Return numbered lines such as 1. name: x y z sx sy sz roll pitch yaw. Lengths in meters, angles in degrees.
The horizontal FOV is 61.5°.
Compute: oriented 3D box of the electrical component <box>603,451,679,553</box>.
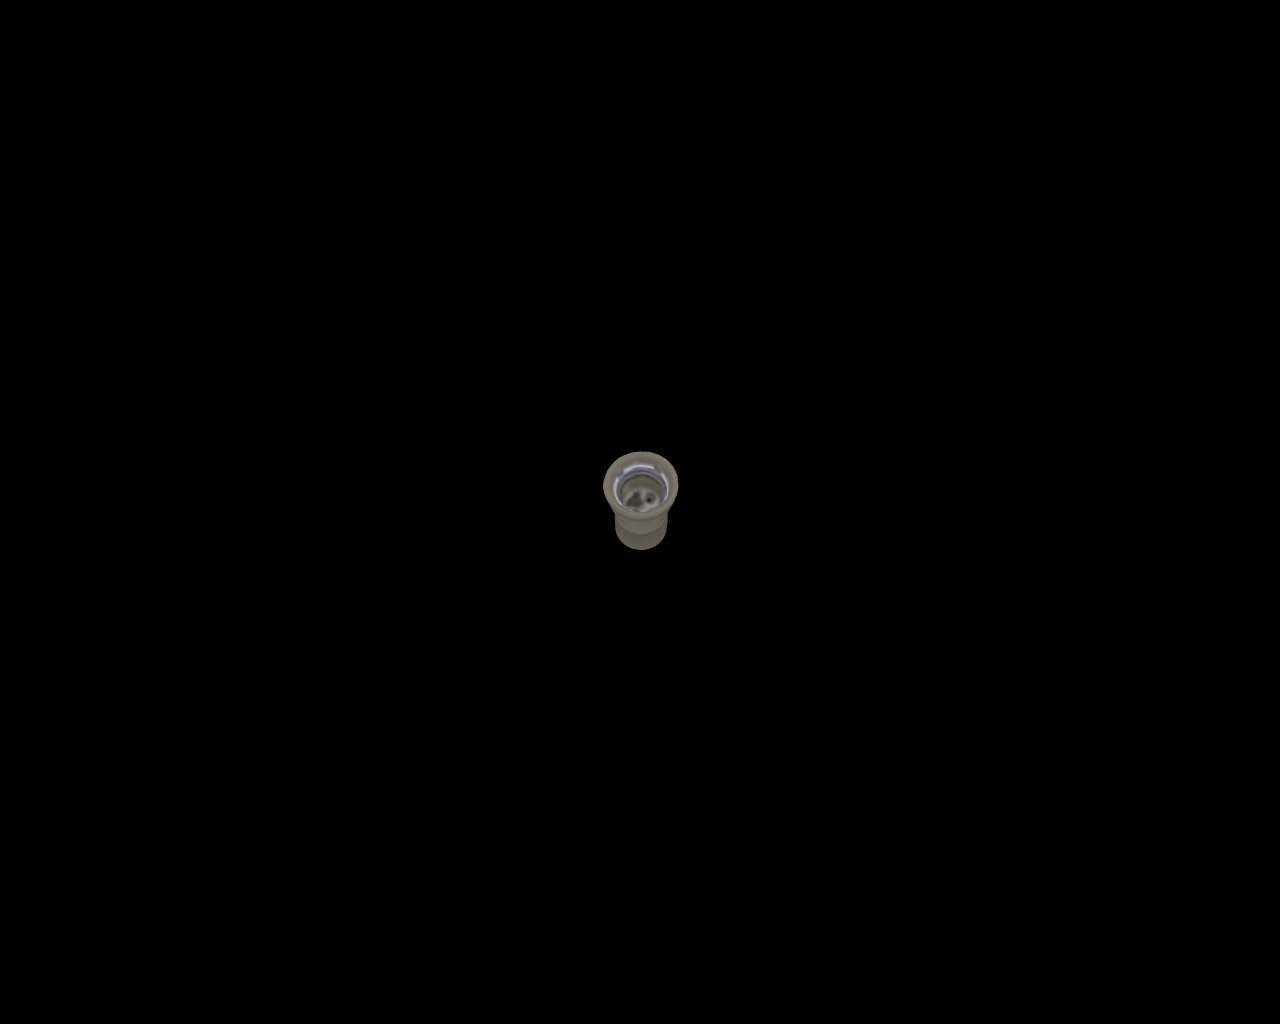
1. electrical component: 0.001 -0.003 0.650 0.044 0.044 0.065 0 -26 0
